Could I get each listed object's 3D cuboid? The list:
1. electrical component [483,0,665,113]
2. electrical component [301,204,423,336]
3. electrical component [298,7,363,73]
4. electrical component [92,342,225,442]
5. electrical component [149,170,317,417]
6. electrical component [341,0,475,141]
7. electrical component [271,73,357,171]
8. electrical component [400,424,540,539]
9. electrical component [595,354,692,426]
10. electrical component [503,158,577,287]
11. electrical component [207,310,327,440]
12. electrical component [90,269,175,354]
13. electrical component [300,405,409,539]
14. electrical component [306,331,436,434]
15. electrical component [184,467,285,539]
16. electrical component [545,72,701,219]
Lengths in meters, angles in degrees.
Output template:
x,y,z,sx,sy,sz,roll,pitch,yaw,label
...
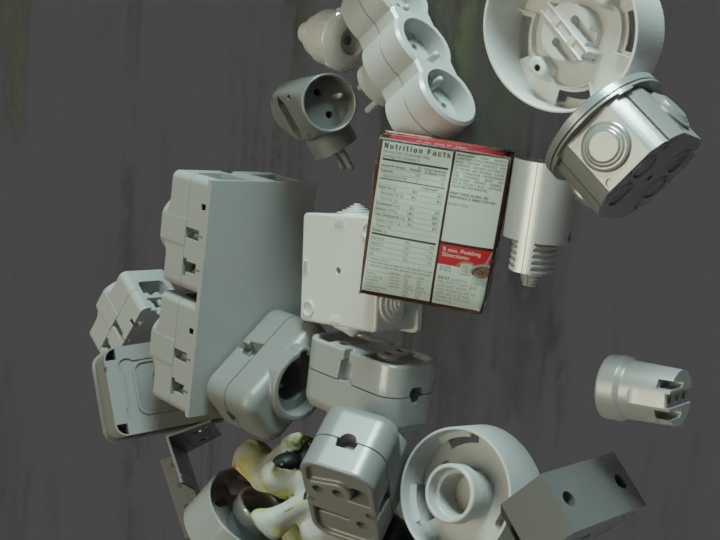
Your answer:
x,y,z,sx,sy,sz,roll,pitch,yaw,label
0.131,-0.145,0.654,0.099,0.064,0.099,4,95,45,electrical component
0.000,0.000,0.809,0.100,0.048,0.099,7,96,46,electrical component
-0.024,-0.178,0.824,0.062,0.048,0.048,24,110,49,electrical component
-0.170,0.101,0.936,0.057,0.113,0.078,-29,71,62,electrical component
-0.105,0.015,0.874,0.060,0.105,0.186,18,105,44,electrical component
0.023,-0.142,0.772,0.074,0.052,0.138,-38,66,40,electrical component
-0.028,-0.111,0.826,0.079,0.043,0.077,61,164,-16,electrical component
0.078,0.156,0.744,0.099,0.064,0.099,-10,74,37,electrical component
0.171,0.073,0.647,0.046,0.040,0.040,7,97,39,electrical component
0.115,-0.029,0.692,0.043,0.043,0.081,17,105,44,electrical component
-0.064,0.083,0.845,0.059,0.095,0.053,16,146,44,electrical component
-0.215,0.045,1.027,0.055,0.050,0.089,54,127,28,electrical component
-0.002,0.141,0.751,0.054,0.059,0.095,14,140,19,electrical component
0.006,0.086,0.802,0.095,0.054,0.059,16,104,44,electrical component
-0.096,0.213,0.886,0.099,0.099,0.064,51,119,31,electrical component
0.153,-0.071,0.627,0.051,0.080,0.080,54,127,23,electrical component
